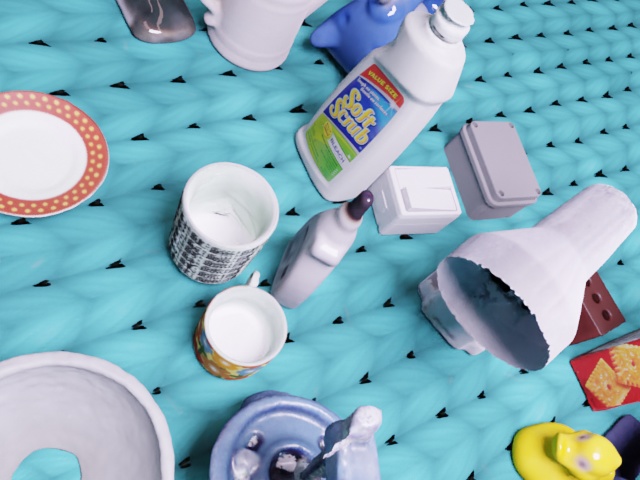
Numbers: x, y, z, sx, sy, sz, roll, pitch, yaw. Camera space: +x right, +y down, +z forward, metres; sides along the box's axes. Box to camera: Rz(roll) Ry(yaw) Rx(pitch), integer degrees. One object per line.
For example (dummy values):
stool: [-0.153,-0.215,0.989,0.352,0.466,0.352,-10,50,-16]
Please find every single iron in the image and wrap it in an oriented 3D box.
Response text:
iron: [0.115,-0.286,0.710,0.118,0.141,0.259,49,57,3]

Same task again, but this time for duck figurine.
duck figurine: [0.259,0.219,0.572,0.105,0.086,0.077,24,59,-12]

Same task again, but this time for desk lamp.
desk lamp: [0.184,0.035,0.548,0.204,0.213,0.118,-35,84,-33]

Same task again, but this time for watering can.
watering can: [-0.044,-0.282,0.605,0.173,0.193,0.101,-34,83,-32]

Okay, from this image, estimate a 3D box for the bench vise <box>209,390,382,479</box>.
bench vise: [-0.002,0.195,0.385,0.122,0.219,0.207,-8,70,-27]

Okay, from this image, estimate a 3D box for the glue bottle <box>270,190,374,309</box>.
glue bottle: [0.005,0.002,0.506,0.037,0.173,0.078,27,59,-11]

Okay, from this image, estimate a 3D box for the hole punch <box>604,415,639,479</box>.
hole punch: [0.365,0.242,0.606,0.109,0.091,0.101,-29,80,-32]

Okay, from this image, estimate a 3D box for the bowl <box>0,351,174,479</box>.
bowl: [-0.190,0.167,0.399,0.168,0.074,0.167,10,63,-20]

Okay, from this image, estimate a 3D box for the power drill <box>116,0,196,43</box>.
power drill: [-0.148,-0.298,0.557,0.076,0.208,0.229,-21,77,-30]
